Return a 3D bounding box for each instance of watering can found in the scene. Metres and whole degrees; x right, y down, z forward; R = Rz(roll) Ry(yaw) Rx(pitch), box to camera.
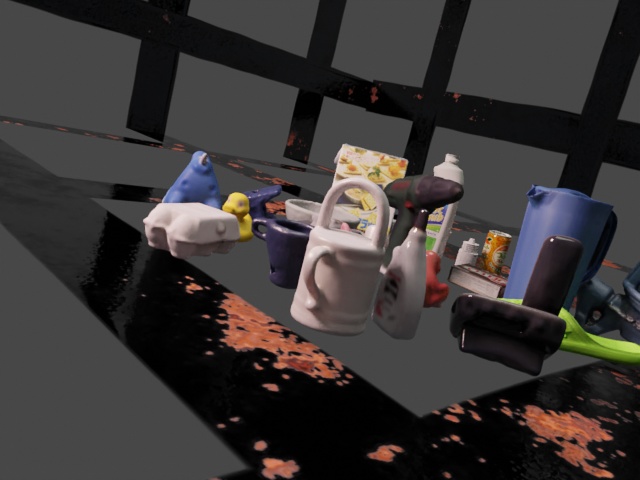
[{"bbox_3d":[0.034,0.014,0.742,0.101,0.194,0.173,16,11,7],"label":"watering can"}]

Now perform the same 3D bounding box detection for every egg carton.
[{"bbox_3d":[-0.201,-0.016,0.919,0.107,0.069,0.151,19,12,25],"label":"egg carton"}]

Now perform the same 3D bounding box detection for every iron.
[{"bbox_3d":[-0.258,-0.123,1.187,0.119,0.141,0.257,11,12,-18],"label":"iron"}]

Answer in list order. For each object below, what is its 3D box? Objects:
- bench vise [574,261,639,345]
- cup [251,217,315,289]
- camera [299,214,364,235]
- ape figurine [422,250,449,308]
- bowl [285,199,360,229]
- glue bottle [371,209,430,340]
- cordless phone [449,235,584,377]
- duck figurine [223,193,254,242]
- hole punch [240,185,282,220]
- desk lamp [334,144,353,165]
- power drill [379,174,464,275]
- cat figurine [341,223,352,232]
[{"bbox_3d":[0.548,0.081,0.993,0.207,0.220,0.122,17,12,15],"label":"bench vise"},{"bbox_3d":[-0.056,0.020,0.858,0.117,0.095,0.092,16,11,10],"label":"cup"},{"bbox_3d":[0.009,0.004,1.005,0.144,0.101,0.136,7,13,-33],"label":"camera"},{"bbox_3d":[0.176,0.063,0.947,0.076,0.092,0.077,6,14,-36],"label":"ape figurine"},{"bbox_3d":[-0.001,-0.032,1.232,0.167,0.075,0.167,14,11,-3],"label":"bowl"},{"bbox_3d":[0.117,0.042,0.767,0.037,0.173,0.078,8,13,-28],"label":"glue bottle"},{"bbox_3d":[0.263,0.072,0.770,0.147,0.185,0.094,15,11,4],"label":"cordless phone"},{"bbox_3d":[-0.156,-0.046,1.081,0.077,0.086,0.105,18,12,17],"label":"duck figurine"},{"bbox_3d":[-0.140,-0.088,1.295,0.101,0.091,0.108,13,11,-5],"label":"hole punch"},{"bbox_3d":[0.097,-0.127,1.464,0.203,0.213,0.118,15,11,4],"label":"desk lamp"},{"bbox_3d":[0.177,-0.027,1.088,0.076,0.208,0.229,9,12,-24],"label":"power drill"},{"bbox_3d":[0.026,0.028,0.861,0.067,0.118,0.127,6,14,-35],"label":"cat figurine"}]
